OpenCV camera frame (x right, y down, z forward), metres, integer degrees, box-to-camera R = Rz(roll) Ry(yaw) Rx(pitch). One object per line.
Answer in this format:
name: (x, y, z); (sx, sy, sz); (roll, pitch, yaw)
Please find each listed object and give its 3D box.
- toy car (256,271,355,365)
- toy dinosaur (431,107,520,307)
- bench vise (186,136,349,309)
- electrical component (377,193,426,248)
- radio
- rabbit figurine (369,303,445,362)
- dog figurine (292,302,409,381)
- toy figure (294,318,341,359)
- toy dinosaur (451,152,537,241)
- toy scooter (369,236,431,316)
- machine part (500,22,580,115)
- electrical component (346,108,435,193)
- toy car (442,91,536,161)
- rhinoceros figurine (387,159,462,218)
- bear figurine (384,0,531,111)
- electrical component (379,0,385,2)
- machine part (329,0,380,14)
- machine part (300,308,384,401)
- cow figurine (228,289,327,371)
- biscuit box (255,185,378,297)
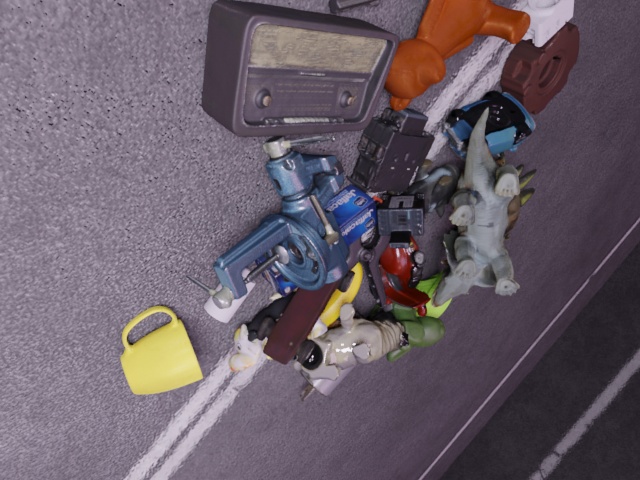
toy car: (-0.021, 0.104, 0.843); (0.202, 0.089, 0.053); (-59, 171, -28)
toy dinosaur: (0.275, -0.047, 0.923); (0.131, 0.192, 0.404); (2, 118, 4)
bench vise: (-0.052, -0.009, 0.695); (0.240, 0.129, 0.223); (-40, 131, -32)
electrical component: (0.127, -0.032, 0.846); (0.119, 0.075, 0.047); (-56, 142, -60)
radio: (-0.021, -0.194, 0.626); (0.229, 0.073, 0.131); (-12, 130, -40)
rabbit figurine: (0.193, 0.201, 1.162); (0.170, 0.121, 0.159); (19, 131, -33)
dog figurine: (0.059, 0.196, 0.987); (0.172, 0.121, 0.190); (-20, 159, 25)
toy figure: (0.015, 0.188, 1.040); (0.154, 0.058, 0.064); (-47, -178, -6)
toy dinosaur: (0.385, -0.063, 1.167); (0.198, 0.105, 0.470); (-48, 154, -9)
toy scooter: (0.159, 0.070, 1.016); (0.075, 0.135, 0.183); (-23, 136, -31)
machine part: (0.410, -0.317, 0.996); (0.179, 0.056, 0.179); (-30, 141, -28)
electrical component: (0.115, -0.140, 0.839); (0.115, 0.058, 0.134); (-8, 129, -46)
toy car: (0.288, -0.184, 0.951); (0.162, 0.109, 0.102); (-25, 156, -17)
rhinoceros figurine: (0.200, -0.081, 0.973); (0.190, 0.073, 0.112); (-32, 140, -23)
bear figurine: (0.167, -0.264, 0.724); (0.196, 0.132, 0.120); (-53, 137, -6)
electrical component: (0.092, -0.343, 0.655); (0.063, 0.021, 0.093); (-25, 139, -30)
machine part: (0.044, -0.328, 0.602); (0.084, 0.039, 0.138); (-18, 136, -23)
machine part: (0.043, 0.229, 1.089); (0.243, 0.079, 0.079); (-48, 145, -4)
cow figurine: (-0.081, 0.144, 0.870); (0.167, 0.098, 0.068); (-22, 174, -27)
biscuit box: (-0.002, -0.003, 0.838); (0.203, 0.059, 0.062); (-38, 144, -16)
